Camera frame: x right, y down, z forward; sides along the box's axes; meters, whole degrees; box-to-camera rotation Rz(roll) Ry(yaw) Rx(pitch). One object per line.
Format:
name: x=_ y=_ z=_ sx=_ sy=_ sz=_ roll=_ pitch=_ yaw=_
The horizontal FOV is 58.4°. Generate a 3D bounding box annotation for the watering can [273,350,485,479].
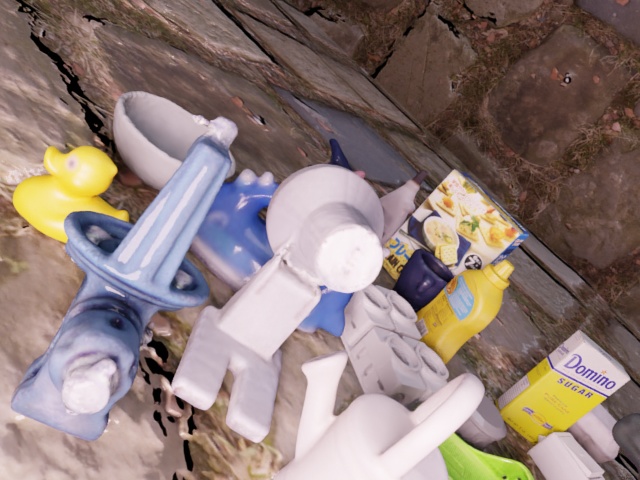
watering can: x=0.047 y=0.166 z=0.449 sx=0.173 sy=0.194 sz=0.101 roll=39 pitch=22 yaw=-5

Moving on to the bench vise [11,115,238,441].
bench vise: x=-0.118 y=0.025 z=0.413 sx=0.122 sy=0.219 sz=0.207 roll=23 pitch=28 yaw=-37

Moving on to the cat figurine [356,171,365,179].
cat figurine: x=0.040 y=-0.063 z=0.969 sx=0.127 sy=0.117 sz=0.067 roll=49 pitch=23 yaw=20

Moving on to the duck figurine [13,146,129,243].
duck figurine: x=-0.226 y=-0.048 z=0.551 sx=0.105 sy=0.086 sz=0.077 roll=32 pitch=24 yaw=-21

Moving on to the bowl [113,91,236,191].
bowl: x=-0.195 y=-0.110 z=0.732 sx=0.168 sy=0.074 sz=0.167 roll=34 pitch=23 yaw=-16

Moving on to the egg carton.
egg carton: x=0.456 y=0.313 z=1.002 sx=0.150 sy=0.069 sz=0.107 roll=50 pitch=24 yaw=21

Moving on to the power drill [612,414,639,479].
power drill: x=0.410 y=0.340 z=0.692 sx=0.076 sy=0.208 sz=0.229 roll=25 pitch=27 yaw=-34

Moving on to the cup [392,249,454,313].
cup: x=0.157 y=0.080 z=0.920 sx=0.091 sy=0.095 sz=0.118 roll=43 pitch=22 yaw=5

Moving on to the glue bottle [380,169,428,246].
glue bottle: x=0.136 y=-0.060 z=1.044 sx=0.078 sy=0.173 sz=0.037 roll=49 pitch=23 yaw=20

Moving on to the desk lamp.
desk lamp: x=-0.021 y=0.042 z=0.545 sx=0.118 sy=0.213 sz=0.203 roll=34 pitch=23 yaw=-15

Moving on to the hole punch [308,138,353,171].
hole punch: x=0.038 y=-0.134 z=1.133 sx=0.101 sy=0.091 sz=0.108 roll=31 pitch=24 yaw=-22

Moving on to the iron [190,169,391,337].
iron: x=-0.048 y=-0.005 z=0.686 sx=0.259 sy=0.141 sz=0.118 roll=37 pitch=22 yaw=-10
